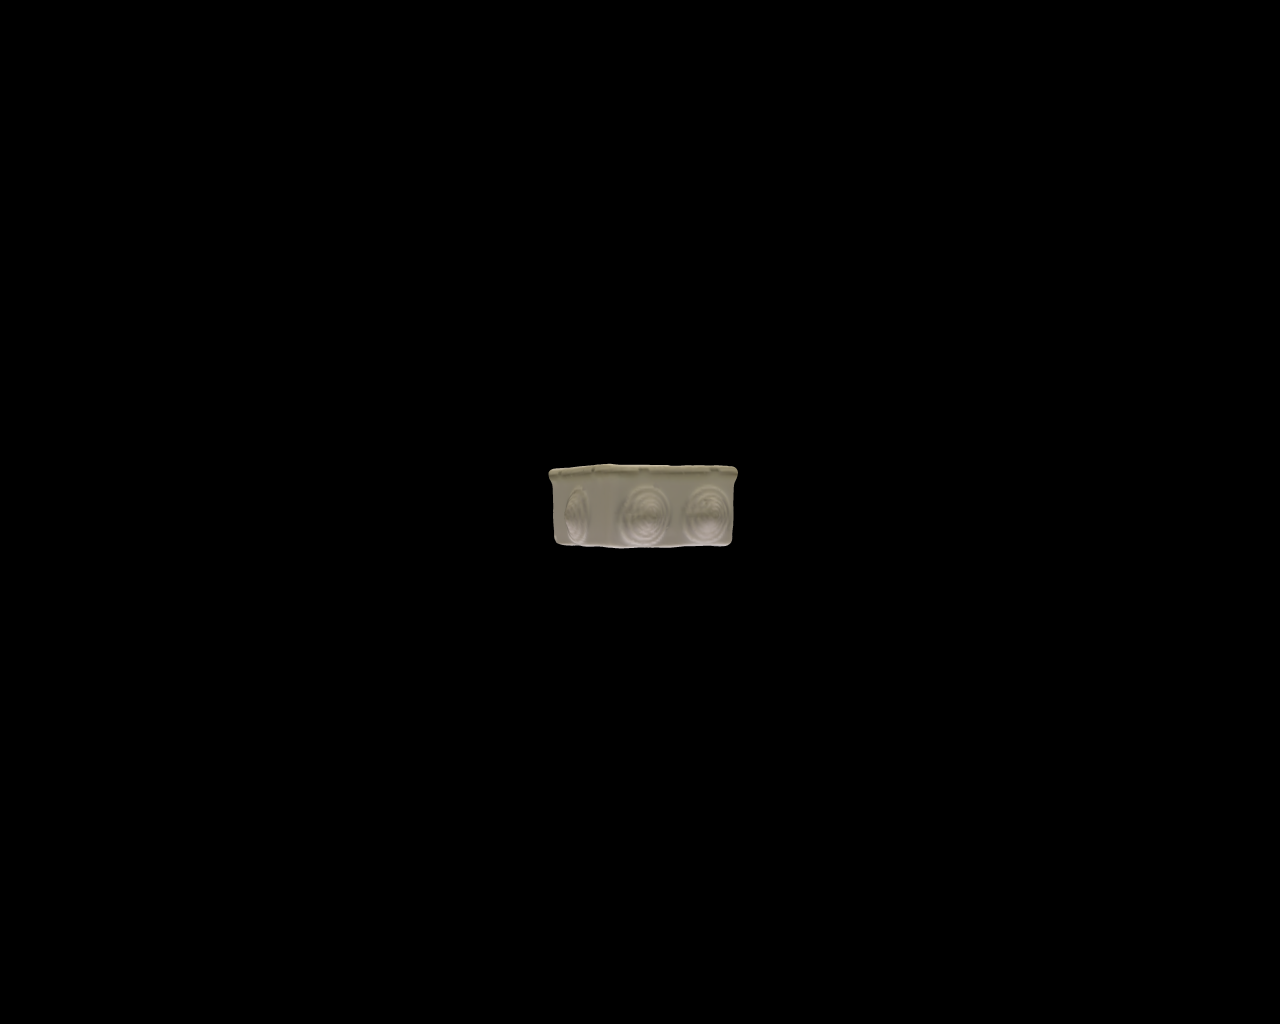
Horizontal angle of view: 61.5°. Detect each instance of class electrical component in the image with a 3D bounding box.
[{"bbox_3d":[0.001,-0.003,0.650,0.100,0.048,0.099,0,0,-28],"label":"electrical component"}]
